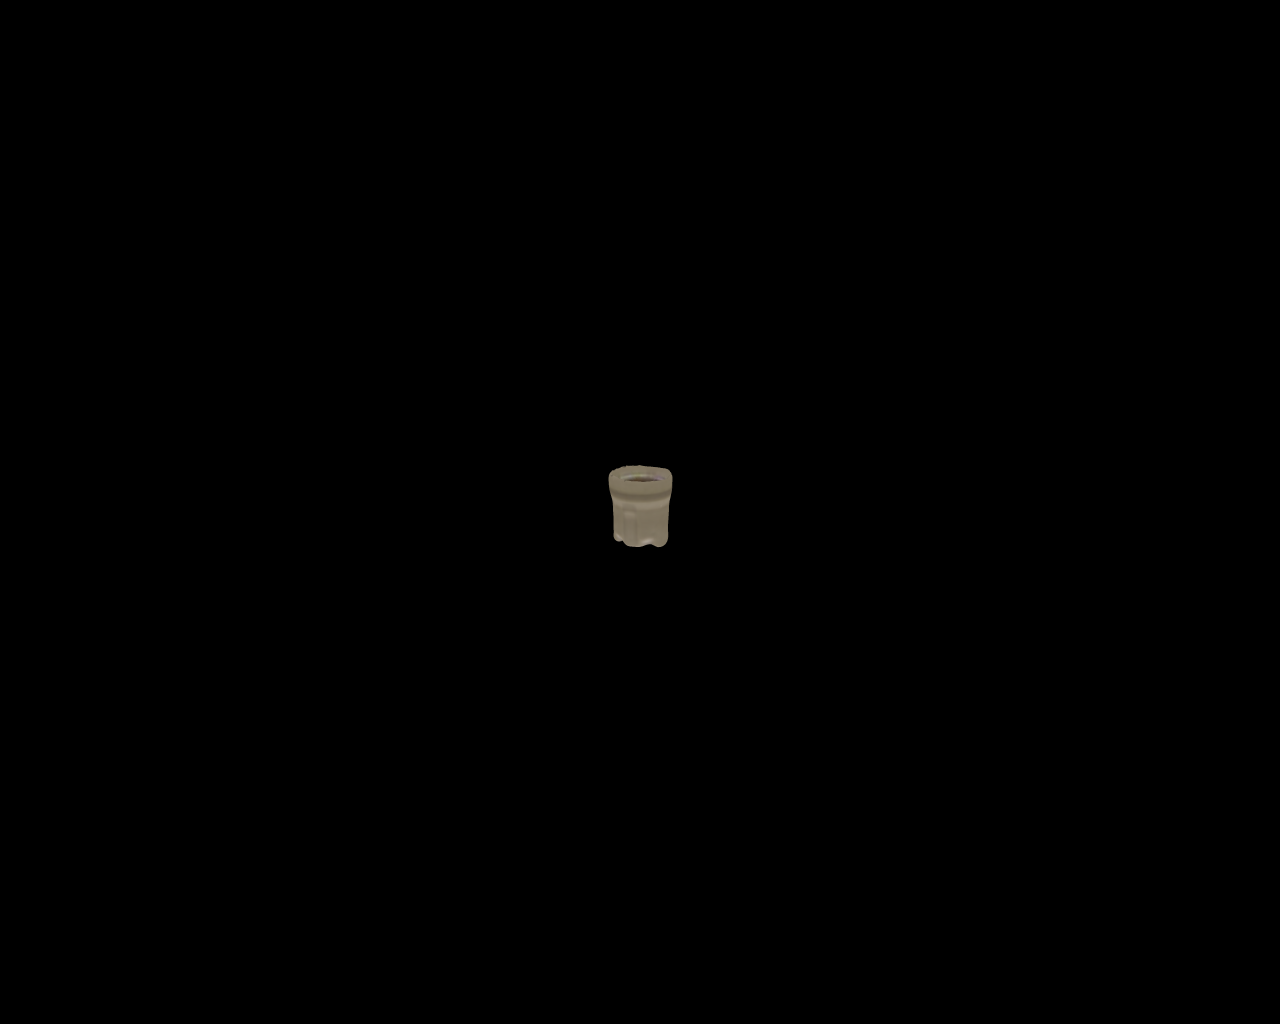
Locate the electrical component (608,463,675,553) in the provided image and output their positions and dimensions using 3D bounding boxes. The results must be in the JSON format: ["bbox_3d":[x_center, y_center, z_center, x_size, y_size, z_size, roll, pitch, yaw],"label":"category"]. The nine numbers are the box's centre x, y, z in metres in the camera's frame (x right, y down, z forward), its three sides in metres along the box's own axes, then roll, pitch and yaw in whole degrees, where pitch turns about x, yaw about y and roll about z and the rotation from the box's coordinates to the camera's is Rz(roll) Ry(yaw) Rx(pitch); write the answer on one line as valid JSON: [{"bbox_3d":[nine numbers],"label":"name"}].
[{"bbox_3d":[0.001,-0.003,0.650,0.040,0.046,0.040,0,18,0],"label":"electrical component"}]
